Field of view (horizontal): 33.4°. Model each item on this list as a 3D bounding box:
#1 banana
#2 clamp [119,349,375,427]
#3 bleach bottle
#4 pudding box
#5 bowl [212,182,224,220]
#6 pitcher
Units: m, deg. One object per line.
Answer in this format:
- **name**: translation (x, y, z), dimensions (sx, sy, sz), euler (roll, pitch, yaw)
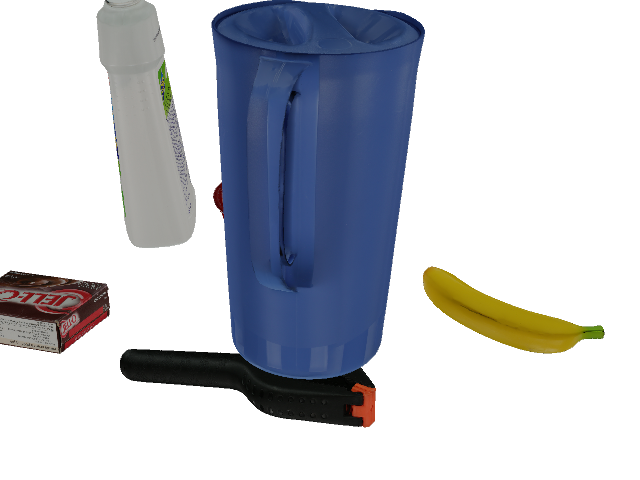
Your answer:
- **banana**: translation (0.161, 0.068, 0.999), dimensions (0.198, 0.037, 0.069), euler (22, 16, 38)
- **clamp**: translation (-0.033, 0.099, 0.858), dimensions (0.210, 0.036, 0.164), euler (12, 22, 35)
- **bleach bottle**: translation (-0.158, -0.119, 0.952), dimensions (0.068, 0.251, 0.102), euler (-6, 37, -4)
- **pudding box**: translation (-0.269, 0.066, 1.002), dimensions (0.114, 0.039, 0.090), euler (5, 20, 19)
- **bowl**: translation (-0.033, -0.018, 1.111), dimensions (0.162, 0.055, 0.162), euler (6, 27, -3)
- **pitcher**: translation (-0.009, -0.028, 0.707), dimensions (0.149, 0.243, 0.145), euler (-13, 29, -28)
